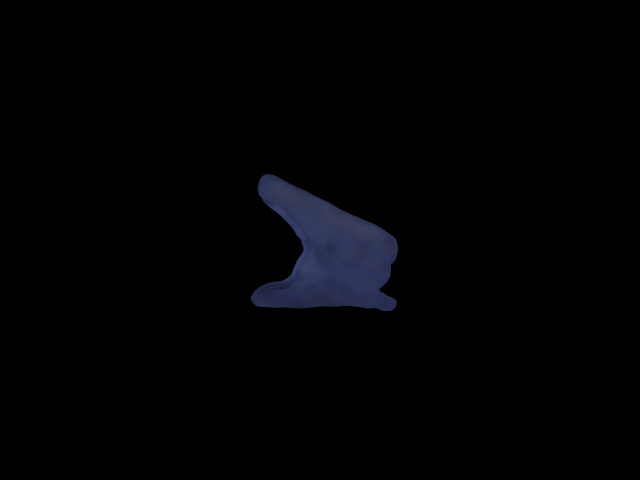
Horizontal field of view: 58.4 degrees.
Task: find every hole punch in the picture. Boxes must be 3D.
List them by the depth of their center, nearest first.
[{"bbox_3d":[0.004,0.001,0.400,0.101,0.091,0.108,0,0,-4],"label":"hole punch"}]
